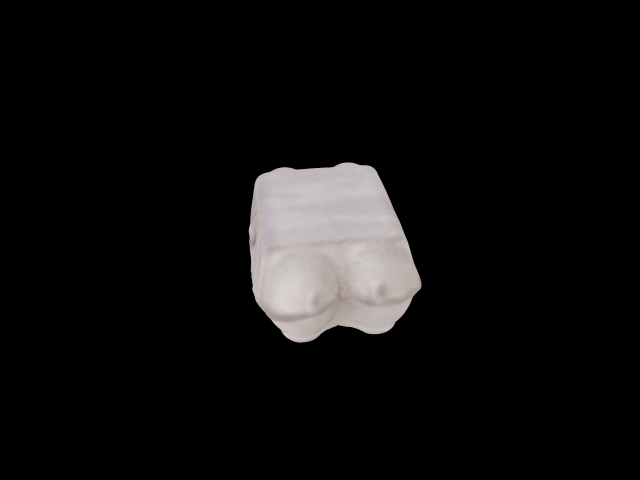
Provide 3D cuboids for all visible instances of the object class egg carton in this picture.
[{"bbox_3d":[0.004,0.001,0.400,0.107,0.069,0.150,-5,36,-7],"label":"egg carton"}]
